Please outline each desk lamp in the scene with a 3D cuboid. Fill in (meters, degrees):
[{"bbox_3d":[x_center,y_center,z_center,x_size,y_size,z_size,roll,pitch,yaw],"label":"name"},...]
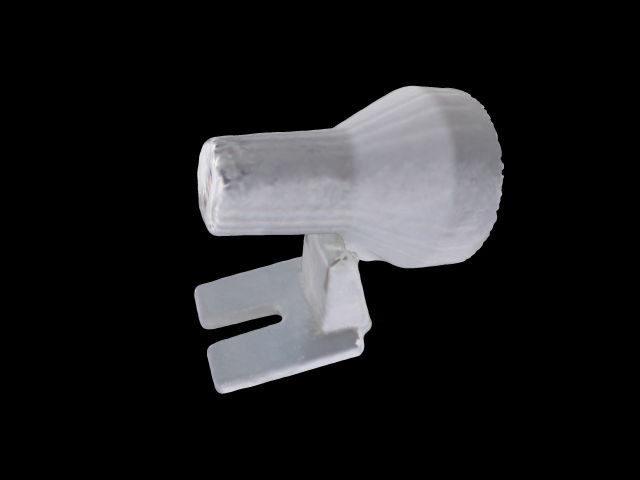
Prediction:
[{"bbox_3d":[0.004,0.001,0.400,0.203,0.214,0.117,-15,54,-11],"label":"desk lamp"}]
